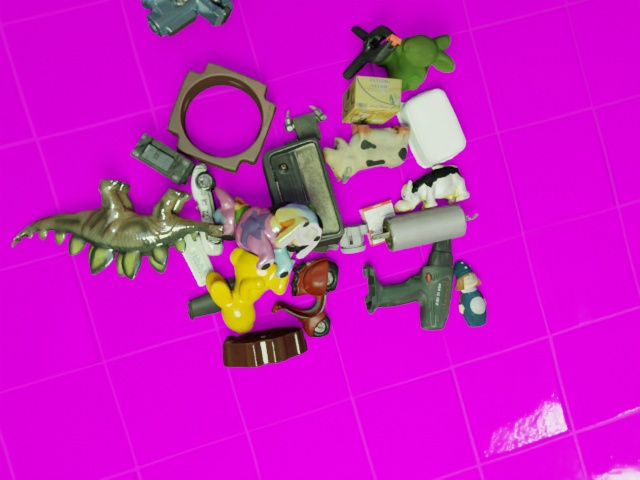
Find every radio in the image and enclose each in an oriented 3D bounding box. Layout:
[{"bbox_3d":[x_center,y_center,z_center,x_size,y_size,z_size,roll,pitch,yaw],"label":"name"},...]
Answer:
[{"bbox_3d":[-0.040,-0.094,1.155,0.131,0.073,0.229,-15,77,-7],"label":"radio"}]

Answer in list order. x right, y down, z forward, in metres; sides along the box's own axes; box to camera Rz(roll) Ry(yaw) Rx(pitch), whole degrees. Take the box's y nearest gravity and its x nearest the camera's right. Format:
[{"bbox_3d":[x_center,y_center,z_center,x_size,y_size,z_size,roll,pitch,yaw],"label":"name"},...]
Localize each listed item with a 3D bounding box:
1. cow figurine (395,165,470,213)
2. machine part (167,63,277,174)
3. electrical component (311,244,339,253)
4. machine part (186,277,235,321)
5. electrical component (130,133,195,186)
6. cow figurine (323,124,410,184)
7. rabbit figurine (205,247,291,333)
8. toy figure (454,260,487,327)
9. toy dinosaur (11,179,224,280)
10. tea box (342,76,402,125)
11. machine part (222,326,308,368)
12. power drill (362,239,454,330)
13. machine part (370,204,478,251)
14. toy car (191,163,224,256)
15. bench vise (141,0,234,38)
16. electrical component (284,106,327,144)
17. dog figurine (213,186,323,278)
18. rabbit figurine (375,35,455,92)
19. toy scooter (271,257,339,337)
[{"bbox_3d":[0.244,-0.116,1.215,0.167,0.068,0.098,-13,87,-10],"label":"cow figurine"},{"bbox_3d":[-0.208,-0.257,1.151,0.201,0.087,0.201,20,88,-7],"label":"machine part"},{"bbox_3d":[-0.002,-0.004,1.212,0.094,0.021,0.063,6,90,-6],"label":"electrical component"},{"bbox_3d":[-0.226,0.131,1.178,0.139,0.039,0.084,-22,103,-19],"label":"machine part"},{"bbox_3d":[-0.324,-0.165,1.115,0.115,0.134,0.058,29,88,-5],"label":"electrical component"},{"bbox_3d":[0.099,-0.192,1.188,0.195,0.085,0.127,-4,102,-15],"label":"cow figurine"},{"bbox_3d":[-0.159,0.112,1.131,0.162,0.122,0.173,19,95,-25],"label":"rabbit figurine"},{"bbox_3d":[0.347,0.121,1.241,0.064,0.058,0.154,-17,92,-44],"label":"toy figure"},{"bbox_3d":[-0.416,-0.024,1.099,0.472,0.105,0.198,6,87,13],"label":"toy dinosaur"},{"bbox_3d":[0.106,-0.293,1.143,0.098,0.170,0.068,2,91,-9],"label":"tea box"},{"bbox_3d":[-0.117,0.222,1.129,0.179,0.179,0.056,-8,89,-6],"label":"machine part"},{"bbox_3d":[0.202,0.088,1.216,0.207,0.086,0.232,0,84,-14],"label":"power drill"},{"bbox_3d":[0.229,-0.028,1.181,0.243,0.079,0.079,-13,93,-8],"label":"machine part"},{"bbox_3d":[-0.242,-0.065,1.156,0.056,0.073,0.201,-11,93,-7],"label":"toy car"},{"bbox_3d":[-0.296,-0.547,1.116,0.224,0.129,0.240,-38,102,-3],"label":"bench vise"},{"bbox_3d":[-0.034,-0.252,1.190,0.102,0.045,0.078,-13,92,-6],"label":"electrical component"},{"bbox_3d":[-0.118,-0.043,1.065,0.191,0.108,0.219,-47,62,12],"label":"dog figurine"},{"bbox_3d":[0.209,-0.382,1.153,0.159,0.170,0.121,-9,93,-6],"label":"rabbit figurine"},{"bbox_3d":[-0.034,0.122,1.188,0.135,0.075,0.183,9,95,-5],"label":"toy scooter"}]
